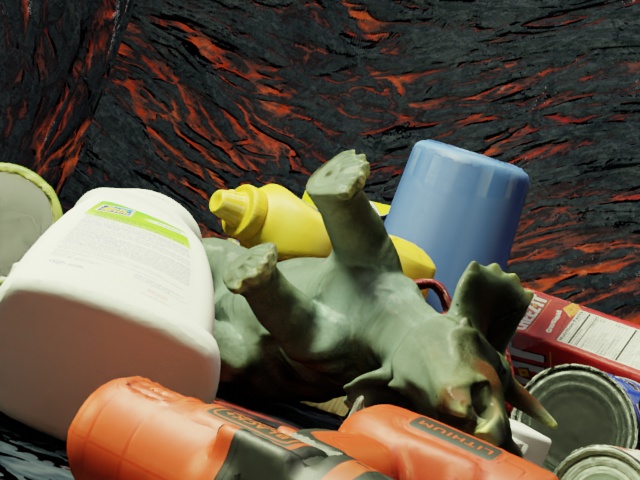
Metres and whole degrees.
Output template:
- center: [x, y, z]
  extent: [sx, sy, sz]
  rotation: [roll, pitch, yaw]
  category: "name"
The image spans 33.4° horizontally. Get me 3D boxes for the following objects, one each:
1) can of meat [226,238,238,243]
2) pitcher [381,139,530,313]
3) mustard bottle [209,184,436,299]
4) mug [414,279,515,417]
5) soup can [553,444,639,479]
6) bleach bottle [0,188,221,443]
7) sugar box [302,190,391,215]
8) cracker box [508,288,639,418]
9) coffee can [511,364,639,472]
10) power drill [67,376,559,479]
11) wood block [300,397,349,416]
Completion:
- center: [-0.065, 0.056, 1.063]
  extent: [0.083, 0.102, 0.058]
  rotation: [18, -28, -16]
  category: "can of meat"
- center: [0.090, 0.035, 0.960]
  extent: [0.149, 0.243, 0.145]
  rotation: [16, 6, -20]
  category: "pitcher"
- center: [-0.005, 0.001, 0.831]
  extent: [0.191, 0.058, 0.096]
  rotation: [22, 0, -37]
  category: "mustard bottle"
- center: [0.081, 0.086, 0.778]
  extent: [0.081, 0.117, 0.093]
  rotation: [-15, -4, -16]
  category: "mug"
- center: [0.183, 0.158, 0.635]
  extent: [0.069, 0.068, 0.102]
  rotation: [20, -1, 35]
  category: "soup can"
- center: [-0.094, 0.022, 0.545]
  extent: [0.102, 0.068, 0.251]
  rotation: [23, 13, -6]
  category: "bleach bottle"
- center: [0.057, 0.013, 1.046]
  extent: [0.176, 0.093, 0.048]
  rotation: [12, 24, -18]
  category: "sugar box"
- center: [0.281, 0.157, 1.045]
  extent: [0.214, 0.072, 0.164]
  rotation: [19, -44, 33]
  category: "cracker box"
- center: [0.231, 0.162, 0.901]
  extent: [0.103, 0.103, 0.140]
  rotation: [20, -1, 30]
  category: "coffee can"
- center: [0.027, 0.101, 0.395]
  extent: [0.185, 0.057, 0.187]
  rotation: [20, -1, 31]
  category: "power drill"
- center: [-0.036, 0.070, 0.901]
  extent: [0.090, 0.090, 0.206]
  rotation: [22, -1, -18]
  category: "wood block"
